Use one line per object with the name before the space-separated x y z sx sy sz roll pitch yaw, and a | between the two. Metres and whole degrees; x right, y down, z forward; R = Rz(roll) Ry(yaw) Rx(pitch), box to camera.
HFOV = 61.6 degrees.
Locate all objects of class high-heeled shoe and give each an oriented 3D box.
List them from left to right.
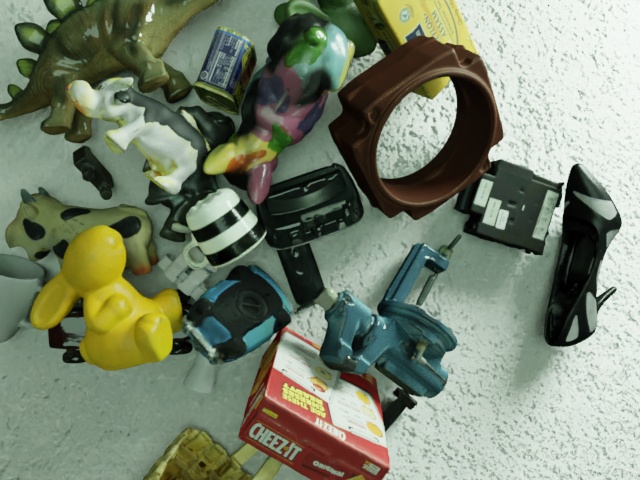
high-heeled shoe | 0.350 0.029 0.760 0.145 0.086 0.248 -29 107 -14

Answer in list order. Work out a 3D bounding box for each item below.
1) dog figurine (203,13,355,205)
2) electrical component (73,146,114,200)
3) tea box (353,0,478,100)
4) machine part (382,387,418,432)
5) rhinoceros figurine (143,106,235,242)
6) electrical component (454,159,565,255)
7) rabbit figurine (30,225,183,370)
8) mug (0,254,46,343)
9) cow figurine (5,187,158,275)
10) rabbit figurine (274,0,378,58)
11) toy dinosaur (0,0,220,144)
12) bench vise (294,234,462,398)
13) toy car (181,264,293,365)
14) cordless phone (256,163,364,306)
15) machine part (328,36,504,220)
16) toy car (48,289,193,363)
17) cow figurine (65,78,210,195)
dog figurine | -0.058 -0.158 0.688 0.108 0.191 0.219 31 67 -11
electrical component | -0.309 -0.094 0.735 0.021 0.094 0.063 -35 131 -3
tea box | 0.129 -0.283 0.712 0.098 0.068 0.169 -47 132 0
machine part | 0.081 0.273 0.772 0.039 0.084 0.139 41 80 22
rhinoceros figurine | -0.182 -0.092 0.744 0.112 0.073 0.190 23 89 -14
electrical component | 0.268 -0.051 0.776 0.134 0.058 0.115 20 89 -4
rabbit figurine | -0.265 0.065 0.668 0.162 0.122 0.173 -9 112 12
mug | -0.421 0.086 0.733 0.109 0.081 0.107 22 102 -12
cow figurine | -0.326 -0.011 0.728 0.195 0.085 0.127 -4 98 -1
rabbit figurine | 0.020 -0.327 0.724 0.159 0.121 0.170 -21 108 -9
toy dinosaur | -0.259 -0.275 0.715 0.471 0.105 0.198 -27 90 -7
bench vise | 0.107 0.092 0.742 0.224 0.129 0.240 34 69 -2
toy car | -0.120 0.114 0.729 0.109 0.161 0.103 46 131 5
cordless phone | -0.001 -0.003 0.761 0.147 0.089 0.184 -19 104 -4
machine part | 0.130 -0.140 0.703 0.201 0.087 0.200 -34 130 -1
toy car | -0.270 0.119 0.750 0.202 0.053 0.089 -4 94 -7
cow figurine | -0.213 -0.142 0.646 0.098 0.068 0.167 -50 120 -11
